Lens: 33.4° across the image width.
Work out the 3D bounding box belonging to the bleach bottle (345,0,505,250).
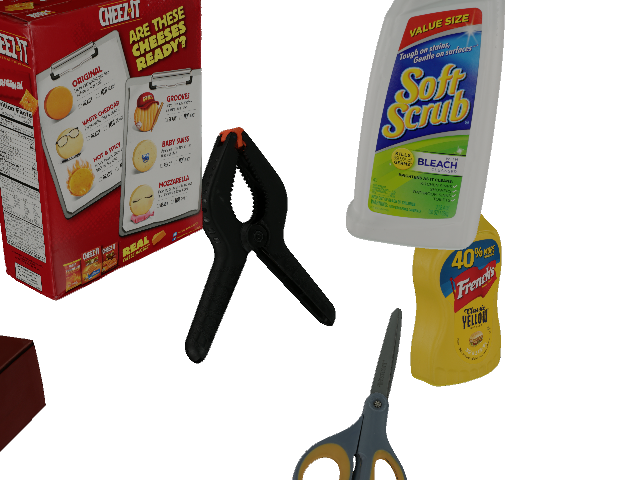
[{"bbox_3d":[0.075,-0.120,0.750,0.102,0.251,0.068,8,26,11],"label":"bleach bottle"}]

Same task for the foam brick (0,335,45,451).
[{"bbox_3d":[-0.222,0.102,0.683,0.053,0.051,0.078,6,29,22],"label":"foam brick"}]

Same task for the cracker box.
[{"bbox_3d":[-0.168,-0.085,0.815,0.072,0.214,0.163,21,33,32],"label":"cracker box"}]

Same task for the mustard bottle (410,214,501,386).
[{"bbox_3d":[0.129,0.035,1.003,0.096,0.192,0.058,-11,18,-34],"label":"mustard bottle"}]

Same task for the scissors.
[{"bbox_3d":[0.025,0.135,0.831,0.096,0.201,0.016,4,-37,-9],"label":"scissors"}]

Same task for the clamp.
[{"bbox_3d":[-0.058,0.001,0.993,0.164,0.210,0.036,-4,0,-38],"label":"clamp"}]
